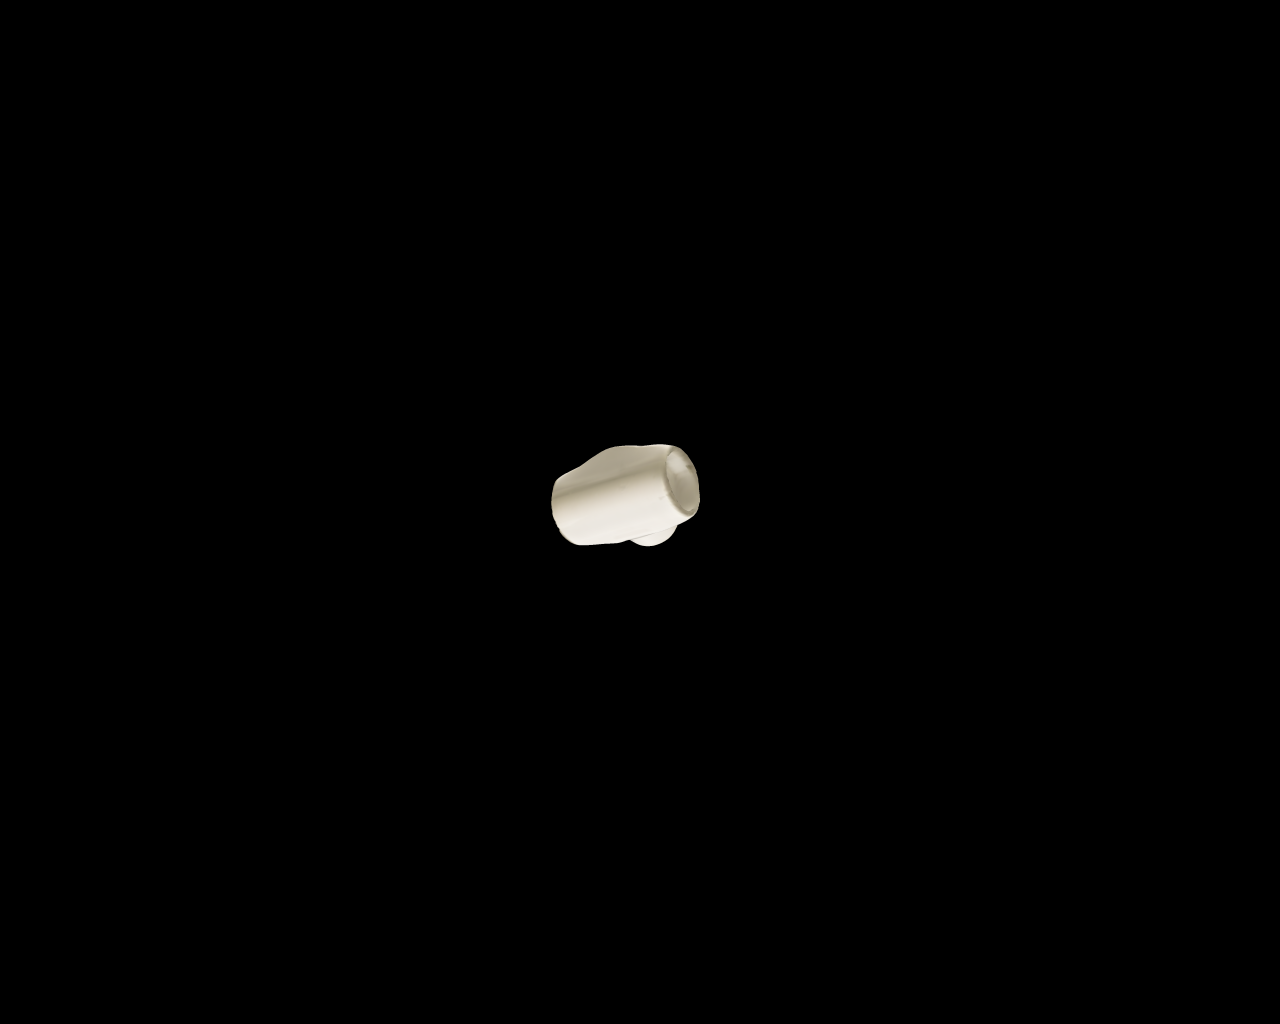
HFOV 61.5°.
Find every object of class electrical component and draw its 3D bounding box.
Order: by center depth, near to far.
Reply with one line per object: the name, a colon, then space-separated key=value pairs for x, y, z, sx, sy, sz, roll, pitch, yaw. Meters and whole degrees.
electrical component: x=0.001 y=-0.003 z=0.650 sx=0.077 sy=0.043 sz=0.079 roll=-15 pitch=-32 yaw=27
